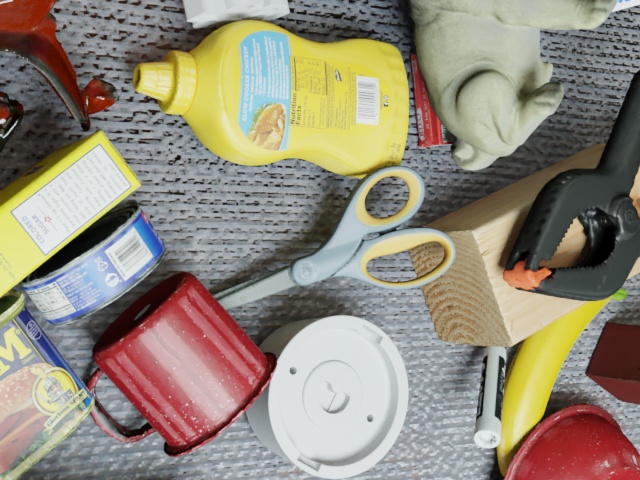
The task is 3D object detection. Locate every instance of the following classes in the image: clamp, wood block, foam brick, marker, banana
[{"bbox_3d":[0.207,-0.027,0.763,0.209,0.036,0.164,-22,98,-31],"label":"clamp"},{"bbox_3d":[0.180,-0.002,0.821,0.205,0.090,0.091,-24,100,-27],"label":"wood block"},{"bbox_3d":[0.269,0.104,0.875,0.051,0.078,0.053,35,74,-25],"label":"foam brick"},{"bbox_3d":[0.129,0.104,0.797,0.020,0.020,0.121,45,34,-21],"label":"marker"},{"bbox_3d":[0.187,0.095,0.851,0.069,0.037,0.197,46,69,-20],"label":"banana"}]

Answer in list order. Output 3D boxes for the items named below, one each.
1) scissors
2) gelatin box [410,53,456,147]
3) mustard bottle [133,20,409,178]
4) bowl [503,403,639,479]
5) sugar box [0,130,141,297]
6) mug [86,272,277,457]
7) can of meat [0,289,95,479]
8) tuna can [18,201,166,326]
[{"bbox_3d":[-0.005,0.001,0.726,0.201,0.016,0.096,-4,96,-12],"label":"scissors"},{"bbox_3d":[0.114,-0.111,0.820,0.089,0.030,0.073,-8,93,-28],"label":"gelatin box"},{"bbox_3d":[-0.033,-0.097,0.720,0.191,0.058,0.096,4,85,-30],"label":"mustard bottle"},{"bbox_3d":[0.210,0.213,0.833,0.161,0.055,0.162,-8,103,-36],"label":"bowl"},{"bbox_3d":[-0.193,0.008,0.608,0.176,0.093,0.048,-40,105,-25],"label":"sugar box"},{"bbox_3d":[-0.097,0.081,0.672,0.117,0.093,0.081,-36,103,13],"label":"mug"},{"bbox_3d":[-0.195,0.093,0.626,0.102,0.058,0.084,-40,110,-23],"label":"can of meat"},{"bbox_3d":[-0.137,0.014,0.644,0.086,0.086,0.033,-39,109,-24],"label":"tuna can"}]
